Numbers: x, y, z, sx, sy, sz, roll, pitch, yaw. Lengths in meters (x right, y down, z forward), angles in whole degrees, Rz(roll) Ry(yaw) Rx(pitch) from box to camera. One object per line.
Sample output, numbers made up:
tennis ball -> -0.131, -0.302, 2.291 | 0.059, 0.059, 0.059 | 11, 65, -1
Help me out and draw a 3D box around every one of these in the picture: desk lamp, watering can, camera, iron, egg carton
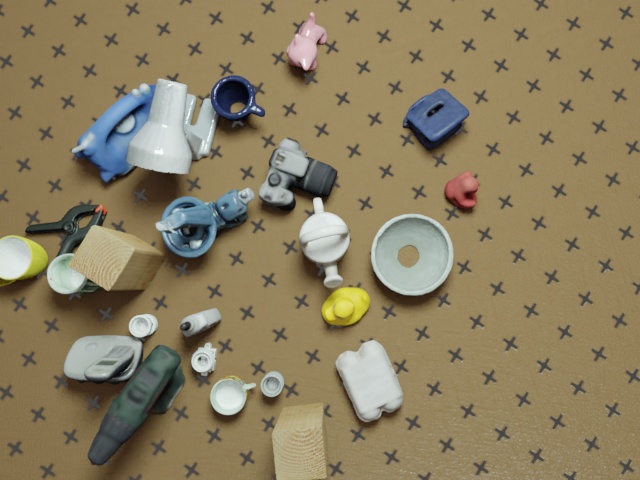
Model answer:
desk lamp -> -0.289, -0.219, 1.137 | 0.118, 0.213, 0.203 | 13, 86, 2
watering can -> 0.013, 0.003, 1.127 | 0.101, 0.194, 0.173 | -33, 86, -2
camera -> -0.041, -0.126, 1.184 | 0.137, 0.101, 0.143 | 21, 86, 2
iron -> -0.399, -0.248, 1.176 | 0.118, 0.141, 0.258 | 41, 87, 3
egg carton -> 0.103, 0.287, 1.168 | 0.107, 0.069, 0.150 | -25, 86, -1

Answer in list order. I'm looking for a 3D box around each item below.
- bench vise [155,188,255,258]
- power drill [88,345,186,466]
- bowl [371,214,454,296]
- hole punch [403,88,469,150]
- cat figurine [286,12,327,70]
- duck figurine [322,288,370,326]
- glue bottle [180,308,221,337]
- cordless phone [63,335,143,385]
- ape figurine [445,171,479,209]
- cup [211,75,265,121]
bench vise -> -0.236, -0.053, 1.121 | 0.121, 0.219, 0.207 | 43, 87, 4
power drill -> -0.336, 0.305, 1.100 | 0.075, 0.208, 0.230 | 31, 87, 3
bowl -> 0.186, 0.032, 1.183 | 0.167, 0.074, 0.167 | 0, 86, 1
hole punch -> 0.240, -0.258, 1.196 | 0.108, 0.091, 0.101 | -38, 86, -2
cat figurine -> -0.030, -0.411, 1.197 | 0.067, 0.118, 0.128 | 17, 86, 2
duck figurine -> 0.053, 0.137, 1.171 | 0.104, 0.086, 0.077 | -24, 86, -1
glue bottle -> -0.246, 0.165, 1.128 | 0.078, 0.173, 0.037 | -27, 86, -1
cordless phone -> -0.438, 0.240, 1.118 | 0.147, 0.185, 0.094 | -1, 86, 1
ape figurine -> 0.301, -0.107, 1.184 | 0.076, 0.092, 0.078 | 15, 86, 2
cup -> -0.163, -0.281, 1.200 | 0.117, 0.095, 0.092 | 27, 86, 3
